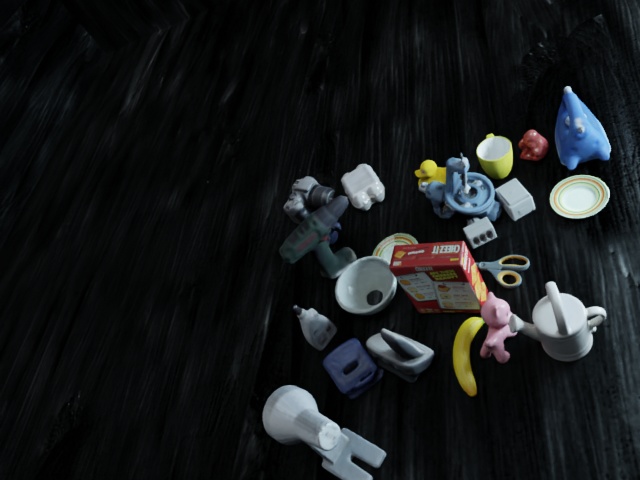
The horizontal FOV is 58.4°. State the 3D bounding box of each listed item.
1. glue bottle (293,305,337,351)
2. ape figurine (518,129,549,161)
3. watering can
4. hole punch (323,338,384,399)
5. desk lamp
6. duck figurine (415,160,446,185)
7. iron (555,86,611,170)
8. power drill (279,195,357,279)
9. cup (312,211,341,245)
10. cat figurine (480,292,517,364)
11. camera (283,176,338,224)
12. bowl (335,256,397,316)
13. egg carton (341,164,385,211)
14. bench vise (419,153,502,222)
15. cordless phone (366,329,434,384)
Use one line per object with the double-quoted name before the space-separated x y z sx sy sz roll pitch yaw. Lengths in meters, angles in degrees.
"glue bottle" -0.022 0.206 1.420 0.037 0.174 0.078 29 73 43
"ape figurine" 0.553 -0.251 1.489 0.076 0.092 0.077 -23 46 15
"watering can" 0.467 0.160 1.134 0.173 0.195 0.100 -32 44 6
"hole punch" 0.078 0.300 1.340 0.108 0.091 0.100 -38 44 0
"desk lamp" 0.004 0.411 1.207 0.202 0.214 0.118 16 65 40
"duck figurine" 0.314 -0.187 1.592 0.104 0.086 0.077 -17 48 20
"iron" 0.641 -0.306 1.442 0.118 0.142 0.258 -15 48 22
"power drill" 0.014 0.005 1.536 0.229 0.209 0.075 -36 44 2
"cup" 0.023 -0.027 1.638 0.117 0.095 0.092 8 60 36
"cat figurine" 0.375 0.182 1.229 0.067 0.118 0.128 5 58 35
"camera" -0.024 -0.125 1.744 0.136 0.101 0.143 13 63 39
"bowl" 0.127 0.129 1.461 0.167 0.075 0.167 -17 48 20
"egg carton" 0.126 -0.158 1.698 0.107 0.070 0.150 -32 44 6
"bench vise" 0.332 -0.126 1.434 0.206 0.220 0.121 -5 53 30
"cordless phone" 0.161 0.229 1.278 0.147 0.186 0.094 17 65 40
